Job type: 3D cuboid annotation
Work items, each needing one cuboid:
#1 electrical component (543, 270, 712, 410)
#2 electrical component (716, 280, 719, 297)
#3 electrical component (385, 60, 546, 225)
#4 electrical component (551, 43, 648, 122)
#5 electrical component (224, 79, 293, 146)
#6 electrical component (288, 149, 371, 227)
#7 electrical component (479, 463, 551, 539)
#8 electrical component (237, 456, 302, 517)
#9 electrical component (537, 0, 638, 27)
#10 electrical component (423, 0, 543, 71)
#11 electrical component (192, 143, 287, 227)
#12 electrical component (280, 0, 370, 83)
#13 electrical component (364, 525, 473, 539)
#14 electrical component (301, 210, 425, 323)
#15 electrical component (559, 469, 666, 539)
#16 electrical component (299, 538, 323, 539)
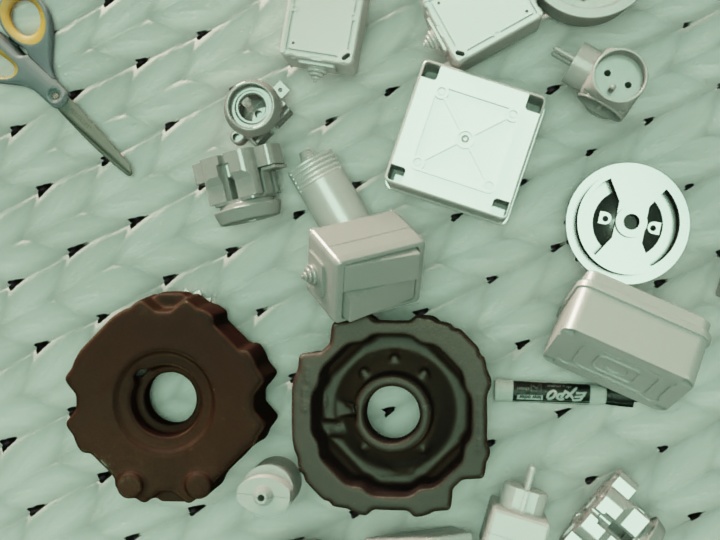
[{"bbox_3d":[0.215,0.057,0.867,0.113,0.078,0.057,24,65,5],"label":"electrical component"},{"bbox_3d":[0.346,-0.003,0.877,0.083,0.047,0.075,16,90,5],"label":"electrical component"},{"bbox_3d":[0.087,-0.105,0.897,0.109,0.056,0.108,19,90,5],"label":"electrical component"},{"bbox_3d":[0.191,-0.160,0.879,0.079,0.077,0.044,31,91,5],"label":"electrical component"},{"bbox_3d":[-0.088,-0.134,0.912,0.048,0.055,0.066,45,92,4],"label":"electrical component"},{"bbox_3d":[-0.028,-0.066,0.911,0.043,0.043,0.081,-30,86,3],"label":"electrical component"},{"bbox_3d":[0.131,0.196,0.880,0.047,0.066,0.076,16,90,5],"label":"electrical component"},{"bbox_3d":[-0.075,0.181,0.890,0.043,0.081,0.043,0,88,5],"label":"electrical component"},{"bbox_3d":[0.188,-0.254,0.890,0.108,0.060,0.108,0,89,5],"label":"electrical component"},{"bbox_3d":[0.095,-0.208,0.896,0.096,0.061,0.061,-29,86,3],"label":"electrical component"},{"bbox_3d":[-0.099,-0.070,0.909,0.078,0.058,0.057,-13,90,24],"label":"electrical component"},{"bbox_3d":[-0.028,-0.204,0.906,0.062,0.061,0.096,10,89,4],"label":"electrical component"},{"bbox_3d":[0.056,0.240,0.866,0.083,0.076,0.047,-2,88,-22],"label":"electrical component"},{"bbox_3d":[0.000,0.000,0.871,0.096,0.061,0.061,-14,129,-24],"label":"electrical component"},{"bbox_3d":[0.210,0.212,0.878,0.057,0.058,0.078,41,91,8],"label":"electrical component"},{"bbox_3d":[-0.043,0.272,0.893,0.099,0.064,0.099,0,88,5],"label":"electrical component"}]
